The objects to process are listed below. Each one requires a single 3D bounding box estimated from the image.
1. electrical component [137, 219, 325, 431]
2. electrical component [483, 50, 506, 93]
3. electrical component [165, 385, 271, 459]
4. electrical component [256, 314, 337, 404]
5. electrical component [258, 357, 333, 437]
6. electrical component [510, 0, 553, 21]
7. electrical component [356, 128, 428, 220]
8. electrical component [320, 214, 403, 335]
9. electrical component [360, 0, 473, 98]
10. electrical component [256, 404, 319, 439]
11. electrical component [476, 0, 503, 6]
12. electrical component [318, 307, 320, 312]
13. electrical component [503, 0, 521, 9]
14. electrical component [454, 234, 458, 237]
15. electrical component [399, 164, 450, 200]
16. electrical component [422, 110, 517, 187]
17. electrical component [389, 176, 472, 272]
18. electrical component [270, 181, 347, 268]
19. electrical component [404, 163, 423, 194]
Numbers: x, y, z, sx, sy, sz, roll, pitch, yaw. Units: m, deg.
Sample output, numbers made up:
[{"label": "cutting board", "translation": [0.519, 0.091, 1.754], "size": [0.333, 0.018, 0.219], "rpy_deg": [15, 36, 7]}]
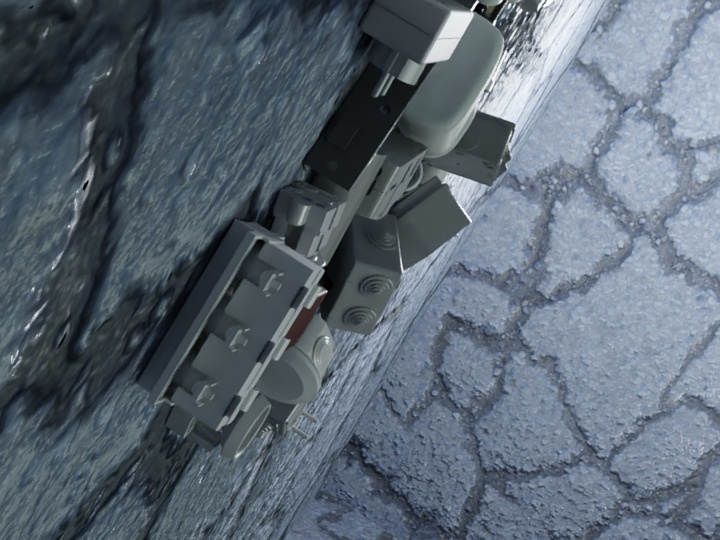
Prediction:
[{"label": "electrical component", "translation": [-0.079, 0.036, 0.686], "size": [0.121, 0.063, 0.079], "rpy_deg": [-58, 173, 5]}, {"label": "electrical component", "translation": [0.127, -0.213, 1.117], "size": [0.046, 0.040, 0.040], "rpy_deg": [-63, 173, 1]}, {"label": "electrical component", "translation": [-0.107, 0.112, 0.847], "size": [0.058, 0.057, 0.078], "rpy_deg": [-62, 172, 31]}, {"label": "electrical component", "translation": [-0.062, 0.068, 0.882], "size": [0.051, 0.080, 0.080], "rpy_deg": [-59, 175, -39]}, {"label": "electrical component", "translation": [-0.078, 0.112, 1.033], "size": [0.096, 0.061, 0.061], "rpy_deg": [-55, 173, -20]}, {"label": "electrical component", "translation": [0.177, -0.290, 1.098], "size": [0.079, 0.044, 0.077], "rpy_deg": [-56, 173, -10]}, {"label": "electrical component", "translation": [0.010, -0.078, 0.852], "size": [0.055, 0.050, 0.089], "rpy_deg": [-61, 172, 23]}, {"label": "electrical component", "translation": [0.000, 0.000, 0.984], "size": [0.099, 0.048, 0.099], "rpy_deg": [-95, -156, -47]}, {"label": "electrical component", "translation": [0.029, -0.146, 0.701], "size": [0.075, 0.047, 0.083], "rpy_deg": [-60, 173, 19]}, {"label": "electrical component", "translation": [-0.079, 0.142, 1.091], "size": [0.065, 0.077, 0.047], "rpy_deg": [-58, 173, 3]}, {"label": "electrical component", "translation": [0.079, -0.216, 0.615], "size": [0.113, 0.078, 0.057], "rpy_deg": [-53, 174, -34]}, {"label": "electrical component", "translation": [-0.019, 0.021, 1.128], "size": [0.065, 0.044, 0.044], "rpy_deg": [-52, 173, -5]}, {"label": "electrical component", "translation": [0.144, -0.268, 1.011], "size": [0.035, 0.035, 0.061], "rpy_deg": [-55, 175, -22]}, {"label": "electrical component", "translation": [0.086, -0.066, 1.279], "size": [0.077, 0.079, 0.044], "rpy_deg": [-64, -174, 3]}, {"label": "electrical component", "translation": [0.063, -0.093, 1.181], "size": [0.081, 0.043, 0.043], "rpy_deg": [-56, 173, -11]}, {"label": "electrical component", "translation": [0.109, -0.130, 1.114], "size": [0.099, 0.100, 0.048], "rpy_deg": [83, 27, -79]}, {"label": "electrical component", "translation": [0.045, -0.038, 1.067], "size": [0.078, 0.057, 0.113], "rpy_deg": [-37, -177, -34]}, {"label": "electrical component", "translation": [-0.041, -0.027, 0.750], "size": [0.055, 0.048, 0.066], "rpy_deg": [-68, 170, 18]}, {"label": "electrical component", "translation": [0.039, -0.093, 1.039], "size": [0.040, 0.040, 0.046], "rpy_deg": [-57, 178, -4]}]
